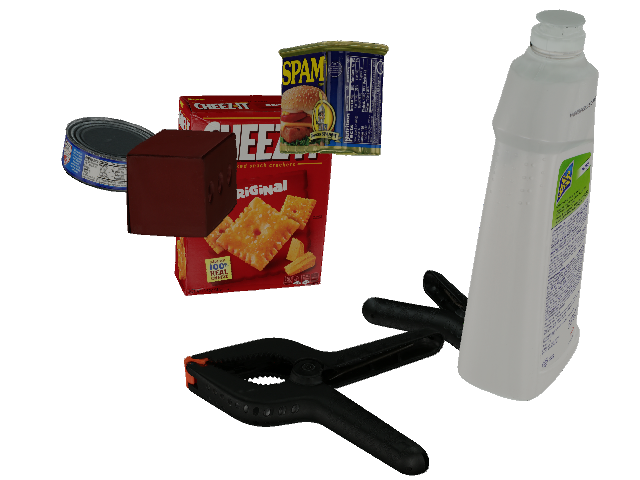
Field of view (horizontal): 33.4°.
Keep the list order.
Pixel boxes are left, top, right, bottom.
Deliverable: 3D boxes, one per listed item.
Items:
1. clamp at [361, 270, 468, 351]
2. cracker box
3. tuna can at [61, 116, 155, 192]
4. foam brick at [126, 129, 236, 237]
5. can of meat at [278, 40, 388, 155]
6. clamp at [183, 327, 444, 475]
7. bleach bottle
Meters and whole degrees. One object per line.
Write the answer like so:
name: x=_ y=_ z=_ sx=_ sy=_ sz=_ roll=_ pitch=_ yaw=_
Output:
clamp: x=0.137 y=0.073 z=0.993 sx=0.172 sy=0.039 sz=0.120 roll=21 pitch=32 yaw=23
cracker box: x=-0.075 y=-0.050 z=1.190 sx=0.164 sy=0.214 sz=0.072 roll=-3 pitch=24 yaw=-19
tuna can: x=-0.181 y=-0.075 z=0.932 sx=0.086 sy=0.034 sz=0.086 roll=13 pitch=26 yaw=-7
foam brick: x=-0.088 y=-0.038 z=0.686 sx=0.051 sy=0.053 sz=0.078 roll=5 pitch=19 yaw=9
can of meat: x=0.008 y=-0.109 z=0.841 sx=0.057 sy=0.084 sz=0.102 roll=-1 pitch=4 yaw=-30
clamp: x=-0.002 y=0.109 z=0.847 sx=0.210 sy=0.036 sz=0.164 roll=8 pitch=31 yaw=15
bleach bottle: x=0.139 y=-0.024 z=0.681 sx=0.068 sy=0.251 sz=0.102 roll=18 pitch=35 yaw=26
